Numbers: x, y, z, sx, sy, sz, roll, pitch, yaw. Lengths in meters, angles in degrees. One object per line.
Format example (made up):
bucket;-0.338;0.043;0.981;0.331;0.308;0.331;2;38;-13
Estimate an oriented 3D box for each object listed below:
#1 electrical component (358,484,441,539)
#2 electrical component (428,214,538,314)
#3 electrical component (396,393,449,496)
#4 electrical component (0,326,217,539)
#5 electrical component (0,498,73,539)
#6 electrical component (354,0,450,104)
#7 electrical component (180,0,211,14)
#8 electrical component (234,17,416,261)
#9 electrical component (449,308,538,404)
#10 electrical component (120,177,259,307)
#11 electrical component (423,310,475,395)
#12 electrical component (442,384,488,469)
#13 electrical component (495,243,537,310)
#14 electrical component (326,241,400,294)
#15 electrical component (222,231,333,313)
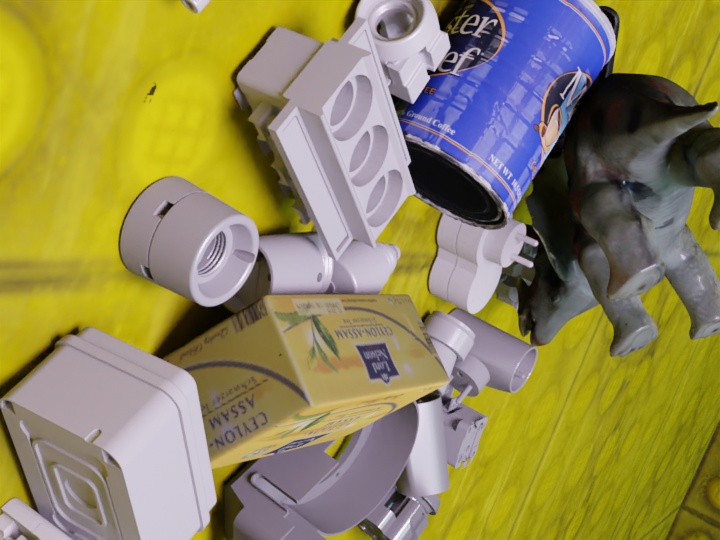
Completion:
electrical component;0.032;0.207;0.928;0.057;0.058;0.078;-50;149;-19
electrical component;0.103;-0.026;0.830;0.052;0.074;0.138;-31;139;-46
electrical component;0.032;0.145;0.877;0.079;0.043;0.077;-8;96;-20
electrical component;-0.121;0.092;0.534;0.057;0.078;0.113;-49;150;-39
electrical component;-0.164;0.170;0.554;0.050;0.056;0.089;-45;148;-31
electrical component;0.023;-0.135;0.628;0.066;0.048;0.055;-57;160;-11
electrical component;-0.059;-0.142;0.490;0.061;0.035;0.035;-53;151;-15
electrical component;-0.018;-0.072;0.591;0.078;0.063;0.121;-54;151;-18
electrical component;0.096;0.080;0.906;0.079;0.077;0.044;-47;149;-27
electrical component;-0.085;-0.013;0.543;0.055;0.047;0.055;-41;145;-37
electrical component;0.062;0.067;0.870;0.055;0.045;0.045;-57;152;-14
electrical component;0.072;0.135;0.928;0.042;0.064;0.081;-16;127;-56
electrical component;0.160;0.004;0.972;0.058;0.057;0.078;-36;142;-42
electrical component;0.000;0.000;0.709;0.078;0.040;0.040;-28;137;-48
electrical component;-0.044;0.000;0.629;0.081;0.043;0.043;-9;121;-58
